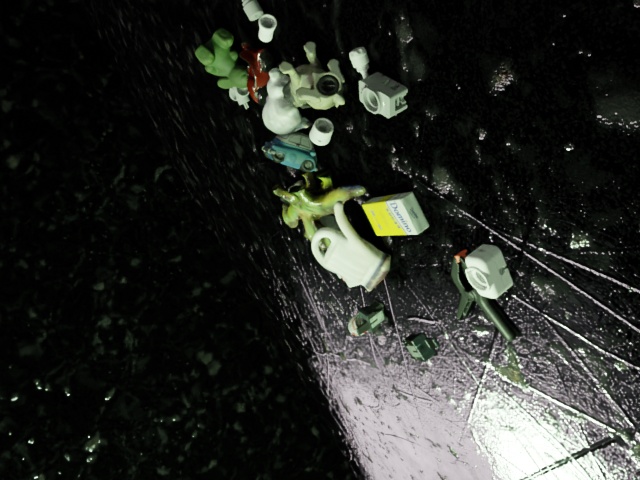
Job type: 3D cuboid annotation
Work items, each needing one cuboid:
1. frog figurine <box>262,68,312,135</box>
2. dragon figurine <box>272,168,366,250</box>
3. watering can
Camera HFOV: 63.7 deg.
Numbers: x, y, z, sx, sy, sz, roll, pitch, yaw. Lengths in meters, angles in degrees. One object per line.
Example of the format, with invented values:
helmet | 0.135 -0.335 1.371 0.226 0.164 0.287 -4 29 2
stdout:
frog figurine | -0.106 -0.360 1.345 0.156 0.122 0.140 61 -179 -40
dragon figurine | 0.005 -0.075 1.482 0.412 0.124 0.238 17 138 47
watering can | 0.087 0.027 1.364 0.224 0.106 0.341 29 153 3
